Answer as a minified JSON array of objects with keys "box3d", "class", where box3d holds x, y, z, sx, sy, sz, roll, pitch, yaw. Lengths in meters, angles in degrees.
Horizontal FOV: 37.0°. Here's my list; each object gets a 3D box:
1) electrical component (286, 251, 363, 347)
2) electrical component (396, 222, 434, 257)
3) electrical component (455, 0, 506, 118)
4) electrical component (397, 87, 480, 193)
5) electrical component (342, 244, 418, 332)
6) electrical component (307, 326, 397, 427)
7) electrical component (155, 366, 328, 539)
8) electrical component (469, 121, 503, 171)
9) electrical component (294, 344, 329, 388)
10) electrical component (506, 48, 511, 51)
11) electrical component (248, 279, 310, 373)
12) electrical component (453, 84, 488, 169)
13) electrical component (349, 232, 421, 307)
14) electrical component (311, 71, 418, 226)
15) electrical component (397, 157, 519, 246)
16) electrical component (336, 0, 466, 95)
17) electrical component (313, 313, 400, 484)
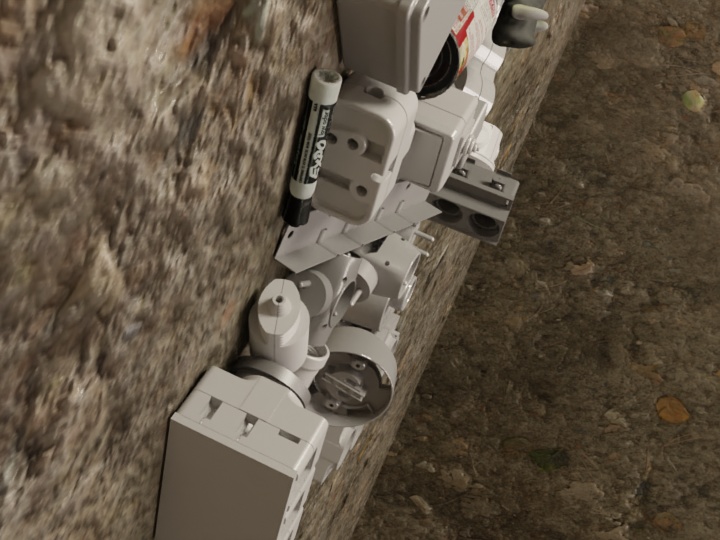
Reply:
[{"box3d":[-0.037,0.018,0.831,0.077,0.044,0.079,-66,167,9],"class":"electrical component"},{"box3d":[0.031,-0.035,0.985,0.047,0.077,0.065,-56,167,-48],"class":"electrical component"},{"box3d":[0.084,-0.199,0.933,0.074,0.052,0.138,24,75,-38],"class":"electrical component"},{"box3d":[0.042,-0.103,0.806,0.061,0.096,0.061,104,14,-49],"class":"electrical component"},{"box3d":[0.025,0.014,1.138,0.108,0.060,0.108,24,90,-81],"class":"electrical component"},{"box3d":[-0.014,0.105,1.045,0.064,0.099,0.099,-63,173,-57],"class":"electrical component"},{"box3d":[-0.083,0.145,0.744,0.061,0.089,0.150,-57,168,-46],"class":"electrical component"},{"box3d":[0.122,-0.143,1.241,0.080,0.080,0.051,70,39,-78],"class":"electrical component"},{"box3d":[-0.053,0.082,0.927,0.046,0.040,0.040,-63,173,25],"class":"electrical component"},{"box3d":[0.136,-0.265,1.046,0.061,0.062,0.096,100,17,-59],"class":"electrical component"},{"box3d":[-0.058,0.039,0.766,0.081,0.043,0.043,98,18,-60],"class":"electrical component"},{"box3d":[0.056,-0.132,0.855,0.075,0.083,0.047,95,21,-64],"class":"electrical component"},{"box3d":[0.000,0.000,0.896,0.079,0.077,0.043,-56,168,-41],"class":"electrical component"},{"box3d":[0.002,-0.088,0.750,0.059,0.054,0.095,-56,167,-48],"class":"electrical component"},{"box3d":[0.100,-0.082,1.128,0.078,0.121,0.063,101,14,-56],"class":"electrical component"},{"box3d":[0.033,-0.183,0.668,0.108,0.056,0.108,83,32,-74],"class":"electrical component"},{"box3d":[-0.018,0.137,1.216,0.105,0.060,0.186,-42,155,-69],"class":"electrical component"}]
